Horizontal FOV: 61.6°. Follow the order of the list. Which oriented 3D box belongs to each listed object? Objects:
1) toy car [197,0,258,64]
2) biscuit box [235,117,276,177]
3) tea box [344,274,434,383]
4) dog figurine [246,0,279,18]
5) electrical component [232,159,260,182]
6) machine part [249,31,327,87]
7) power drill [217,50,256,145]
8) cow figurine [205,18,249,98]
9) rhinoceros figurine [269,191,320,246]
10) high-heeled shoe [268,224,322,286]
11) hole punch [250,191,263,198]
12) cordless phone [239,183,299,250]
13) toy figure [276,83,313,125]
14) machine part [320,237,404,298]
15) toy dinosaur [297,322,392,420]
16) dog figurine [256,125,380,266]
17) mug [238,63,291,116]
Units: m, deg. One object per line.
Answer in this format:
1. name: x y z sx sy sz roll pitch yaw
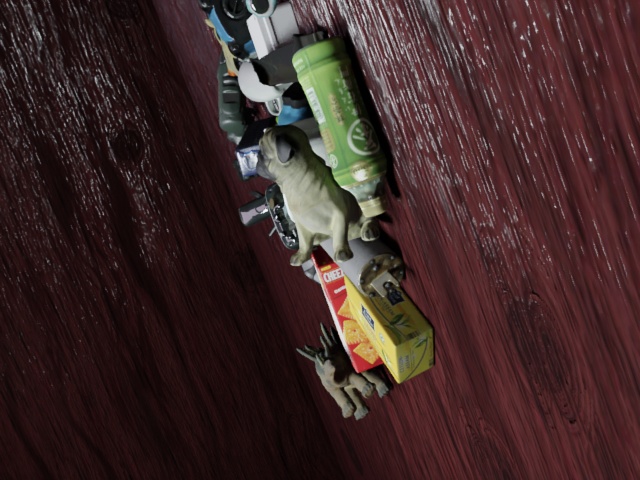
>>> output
1. toy car: -0.130 -0.389 0.912 0.161 0.109 0.103 60 -165 -20
2. biscuit box: -0.128 -0.199 1.130 0.203 0.063 0.059 -85 -19 -62
3. tea box: 0.107 0.124 0.845 0.170 0.068 0.098 -125 16 -48
4. dog figurine: -0.060 -0.358 0.615 0.108 0.191 0.219 34 -149 -23
5. electrical component: -0.142 -0.183 1.263 0.058 0.115 0.134 66 169 -13
6. machine part: -0.038 -0.247 0.761 0.139 0.039 0.084 5 129 40
7. power drill: -0.194 -0.337 1.267 0.207 0.086 0.232 107 161 -70
8. cow figurine: -0.159 -0.382 1.050 0.195 0.085 0.127 55 163 37
9. rhinoceros figurine: -0.032 -0.081 0.997 0.073 0.112 0.190 -23 75 51
10. high-heeled shoe: -0.002 -0.004 1.178 0.249 0.145 0.086 40 -164 1
11. hole punch: -0.094 -0.112 1.300 0.115 0.092 0.142 36 174 -17
12. cordless phone: -0.085 -0.041 1.108 0.089 0.184 0.146 -19 -93 -60
13. toy figure: -0.026 -0.157 0.865 0.082 0.089 0.179 -114 7 -46
14. machine part: 0.059 0.017 0.841 0.243 0.079 0.079 -130 21 -57
15. toy dinosaur: 0.058 0.278 1.166 0.199 0.105 0.470 49 178 22
16. dog figurine: 0.003 -0.080 0.746 0.172 0.121 0.190 -47 -57 -60
17. mug: -0.087 -0.273 0.949 0.107 0.081 0.109 27 134 60
